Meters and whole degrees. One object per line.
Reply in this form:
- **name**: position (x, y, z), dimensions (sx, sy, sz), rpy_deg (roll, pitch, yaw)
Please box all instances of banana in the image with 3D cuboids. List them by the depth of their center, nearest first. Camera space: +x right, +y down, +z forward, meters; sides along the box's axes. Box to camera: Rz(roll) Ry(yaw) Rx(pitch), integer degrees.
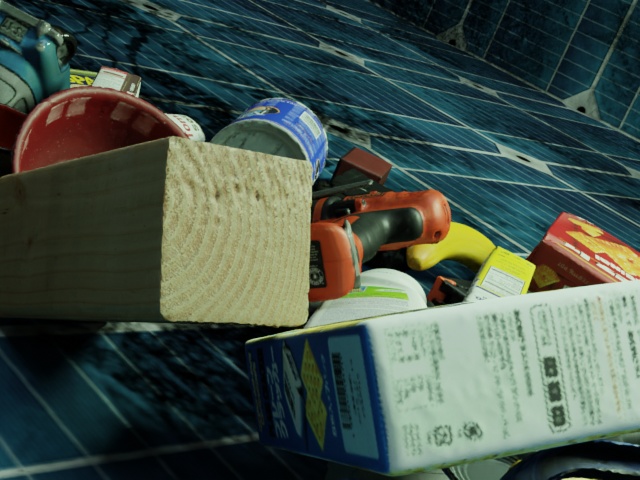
- **banana**: position (0.133, 0.013, 1.026), dimensions (0.197, 0.037, 0.070), rpy_deg (17, 36, -50)

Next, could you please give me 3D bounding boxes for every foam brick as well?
- **foam brick**: position (0.043, -0.066, 1.200), dimensions (0.051, 0.053, 0.078), rpy_deg (25, 19, 6)

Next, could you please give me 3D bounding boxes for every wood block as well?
- **wood block**: position (-0.104, 0.003, 0.609), dimensions (0.090, 0.090, 0.207), rpy_deg (6, -7, -39)

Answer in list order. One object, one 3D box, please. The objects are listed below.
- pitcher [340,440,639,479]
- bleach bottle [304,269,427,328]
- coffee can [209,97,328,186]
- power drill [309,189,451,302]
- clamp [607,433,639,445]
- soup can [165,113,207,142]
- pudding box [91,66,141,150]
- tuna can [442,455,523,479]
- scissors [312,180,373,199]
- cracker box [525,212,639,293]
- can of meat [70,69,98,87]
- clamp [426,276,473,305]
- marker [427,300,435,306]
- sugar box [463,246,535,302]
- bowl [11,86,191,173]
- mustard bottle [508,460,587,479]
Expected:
- **pitcher**: position (0.107, 0.172, 0.459), dimensions (0.242, 0.145, 0.149), rpy_deg (17, 17, -10)
- **bleach bottle**: position (0.044, 0.069, 0.776), dimensions (0.102, 0.068, 0.250), rpy_deg (4, 14, 10)
- **coffee can**: position (-0.051, -0.078, 1.035), dimensions (0.103, 0.103, 0.140), rpy_deg (23, 18, 0)
- **power drill**: position (-0.006, 0.001, 0.849), dimensions (0.185, 0.057, 0.187), rpy_deg (-8, 10, 25)
- **clamp**: position (0.208, 0.149, 0.805), dimensions (0.120, 0.039, 0.171), rpy_deg (19, 21, 8)
- **soup can**: position (-0.159, -0.083, 0.978), dimensions (0.069, 0.068, 0.102), rpy_deg (32, 19, 25)
- **pudding box**: position (-0.176, -0.075, 0.857), dimensions (0.039, 0.113, 0.090), rpy_deg (16, 18, -12)
- **tuna can**: position (0.110, 0.162, 0.655), dimensions (0.086, 0.034, 0.086), rpy_deg (21, 18, -7)
- **scissors**: position (-0.042, -0.028, 0.855), dimensions (0.202, 0.016, 0.096), rpy_deg (-12, 4, 18)
- **cracker box**: position (0.276, 0.050, 1.024), dimensions (0.164, 0.072, 0.213), rpy_deg (33, 16, 11)
- **can of meat**: position (-0.220, -0.121, 1.032), dimensions (0.084, 0.057, 0.101), rpy_deg (38, 23, 33)
- **clamp**: position (0.197, 0.086, 0.975), dimensions (0.209, 0.036, 0.165), rpy_deg (20, 17, -21)
- **marker**: position (0.082, 0.075, 0.895), dimensions (0.020, 0.020, 0.121), rpy_deg (25, 18, 5)
- **sugar box**: position (0.127, 0.071, 0.842), dimensions (0.048, 0.093, 0.176), rpy_deg (25, 19, 7)
- **bowl**: position (-0.155, -0.028, 0.770), dimensions (0.161, 0.055, 0.162), rpy_deg (20, 56, -32)
- **mustard bottle**: position (0.179, 0.173, 0.613), dimensions (0.191, 0.096, 0.058), rpy_deg (8, -12, -41)
